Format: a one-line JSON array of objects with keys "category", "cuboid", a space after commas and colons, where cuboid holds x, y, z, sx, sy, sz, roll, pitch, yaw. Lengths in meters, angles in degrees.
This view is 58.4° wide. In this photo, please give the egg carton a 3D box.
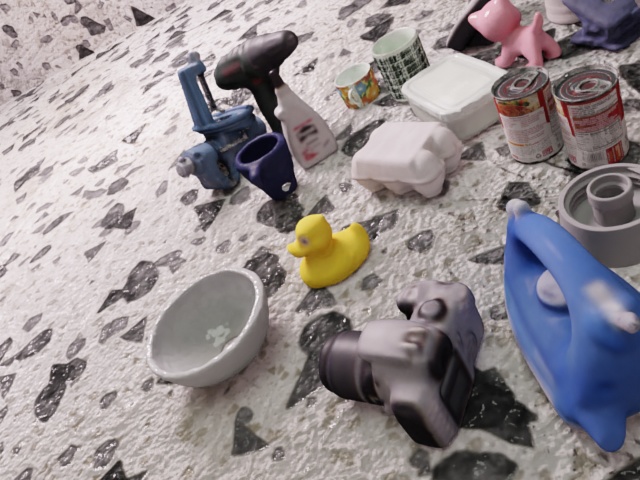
[{"category": "egg carton", "cuboid": [0.119, -0.113, 0.799, 0.149, 0.070, 0.107, 10, 53, 43]}]

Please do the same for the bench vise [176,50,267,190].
[{"category": "bench vise", "cuboid": [-0.194, -0.212, 1.024, 0.121, 0.220, 0.207, -13, 40, 26]}]

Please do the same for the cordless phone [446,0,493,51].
[{"category": "cordless phone", "cuboid": [0.254, -0.437, 0.981, 0.093, 0.185, 0.148, 3, 49, 40]}]

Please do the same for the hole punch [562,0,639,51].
[{"category": "hole punch", "cuboid": [0.420, -0.338, 0.819, 0.109, 0.091, 0.100, -38, 36, -8]}]

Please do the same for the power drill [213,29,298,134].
[{"category": "power drill", "cuboid": [-0.081, -0.264, 1.010, 0.228, 0.209, 0.076, 8, 52, 43]}]

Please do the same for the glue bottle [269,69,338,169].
[{"category": "glue bottle", "cuboid": [-0.038, -0.202, 0.934, 0.078, 0.174, 0.037, -35, 35, -3]}]

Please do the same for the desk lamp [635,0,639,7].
[{"category": "desk lamp", "cuboid": [0.444, -0.258, 0.599, 0.203, 0.214, 0.117, -30, 35, 4]}]

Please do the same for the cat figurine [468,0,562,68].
[{"category": "cat figurine", "cuboid": [0.294, -0.326, 0.878, 0.067, 0.118, 0.127, -41, 36, -11]}]

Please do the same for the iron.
[{"category": "iron", "cuboid": [0.208, 0.036, 0.491, 0.118, 0.142, 0.258, -28, 36, 6]}]

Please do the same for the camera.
[{"category": "camera", "cuboid": [0.071, 0.105, 0.549, 0.136, 0.101, 0.143, -2, 46, 36]}]

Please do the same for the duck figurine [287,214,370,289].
[{"category": "duck figurine", "cuboid": [0.007, 0.003, 0.733, 0.104, 0.086, 0.077, -31, 35, 2]}]

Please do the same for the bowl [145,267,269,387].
[{"category": "bowl", "cuboid": [-0.125, 0.118, 0.705, 0.167, 0.075, 0.167, -20, 37, 17]}]

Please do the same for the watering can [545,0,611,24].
[{"category": "watering can", "cuboid": [0.379, -0.449, 0.893, 0.172, 0.195, 0.101, -3, 45, 35]}]

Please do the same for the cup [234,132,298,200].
[{"category": "cup", "cuboid": [-0.078, -0.103, 0.915, 0.091, 0.095, 0.117, -19, 38, 19]}]
